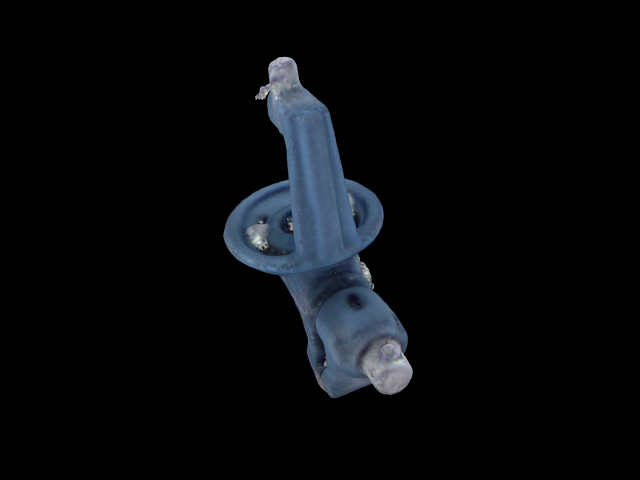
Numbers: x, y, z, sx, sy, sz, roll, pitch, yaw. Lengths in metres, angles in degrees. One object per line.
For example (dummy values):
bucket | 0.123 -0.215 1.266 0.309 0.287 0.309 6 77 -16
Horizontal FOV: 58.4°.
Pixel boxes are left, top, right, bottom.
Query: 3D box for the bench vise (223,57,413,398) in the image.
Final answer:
bench vise | 0.013 -0.005 0.405 0.122 0.220 0.206 -37 60 -25
